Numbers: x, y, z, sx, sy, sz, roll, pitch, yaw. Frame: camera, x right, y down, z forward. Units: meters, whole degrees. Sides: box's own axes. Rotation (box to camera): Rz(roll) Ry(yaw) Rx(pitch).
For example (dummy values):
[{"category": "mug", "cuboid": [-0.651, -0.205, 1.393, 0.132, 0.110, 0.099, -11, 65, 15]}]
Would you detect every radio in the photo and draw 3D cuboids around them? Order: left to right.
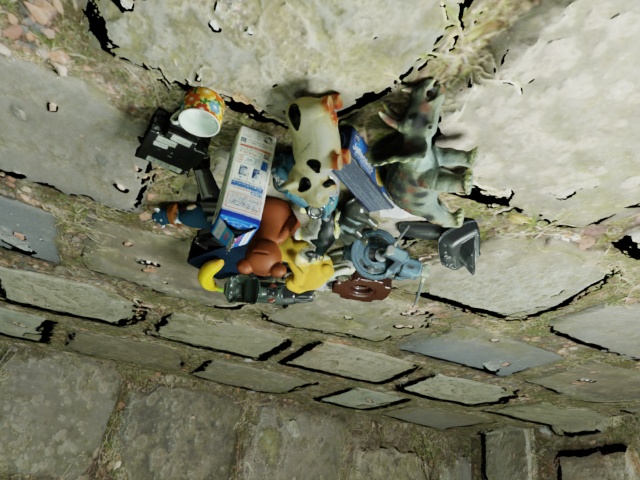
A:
[{"category": "radio", "cuboid": [-0.228, 0.029, 1.391, 0.230, 0.073, 0.131, -18, 142, 36]}]

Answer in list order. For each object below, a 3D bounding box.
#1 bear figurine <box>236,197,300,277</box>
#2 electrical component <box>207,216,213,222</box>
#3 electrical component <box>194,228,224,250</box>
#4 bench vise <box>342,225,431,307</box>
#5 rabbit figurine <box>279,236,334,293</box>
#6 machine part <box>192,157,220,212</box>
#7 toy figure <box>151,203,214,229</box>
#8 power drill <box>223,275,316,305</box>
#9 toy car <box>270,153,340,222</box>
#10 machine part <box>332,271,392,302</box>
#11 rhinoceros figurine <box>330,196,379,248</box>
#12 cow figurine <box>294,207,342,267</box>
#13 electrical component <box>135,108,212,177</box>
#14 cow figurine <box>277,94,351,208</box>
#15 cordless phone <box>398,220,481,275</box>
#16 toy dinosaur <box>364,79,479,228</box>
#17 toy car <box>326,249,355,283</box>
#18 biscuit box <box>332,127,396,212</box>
[{"category": "bear figurine", "cuboid": [-0.112, 0.008, 1.194, 0.120, 0.196, 0.131, 1, 152, 5]}, {"category": "electrical component", "cuboid": [-0.211, -0.077, 1.198, 0.102, 0.078, 0.045, 2, -175, 18]}, {"category": "electrical component", "cuboid": [-0.242, -0.023, 1.293, 0.119, 0.075, 0.047, -9, 149, 34]}, {"category": "bench vise", "cuboid": [0.166, 0.047, 1.259, 0.224, 0.129, 0.240, 28, 170, 1]}, {"category": "rabbit figurine", "cuboid": [-0.057, 0.047, 1.309, 0.173, 0.122, 0.162, 42, 165, -20]}, {"category": "machine part", "cuboid": [-0.233, -0.110, 1.131, 0.084, 0.039, 0.138, 10, 136, 17]}, {"category": "toy figure", "cuboid": [-0.323, -0.055, 1.271, 0.155, 0.064, 0.058, 5, -170, 15]}, {"category": "power drill", "cuboid": [-0.150, 0.140, 1.474, 0.232, 0.086, 0.207, 2, 178, 22]}, {"category": "toy car", "cuboid": [-0.016, -0.121, 1.050, 0.161, 0.109, 0.103, 37, 118, -25]}, {"category": "machine part", "cuboid": [0.116, 0.121, 1.496, 0.179, 0.056, 0.179, 5, 153, 2]}, {"category": "rhinoceros figurine", "cuboid": [0.060, -0.034, 1.204, 0.112, 0.073, 0.190, 15, 150, -16]}, {"category": "cow figurine", "cuboid": [-0.001, -0.003, 1.161, 0.098, 0.068, 0.167, 31, 121, 31]}, {"category": "electrical component", "cuboid": [-0.274, -0.186, 1.018, 0.115, 0.058, 0.134, 21, 148, -28]}, {"category": "cow figurine", "cuboid": [-0.015, -0.148, 0.926, 0.127, 0.085, 0.194, 2, 113, 26]}, {"category": "cordless phone", "cuboid": [0.276, 0.009, 1.250, 0.184, 0.089, 0.146, 9, 155, 21]}, {"category": "toy dinosaur", "cuboid": [0.185, -0.111, 1.000, 0.192, 0.131, 0.404, 14, 158, 13]}, {"category": "toy car", "cuboid": [0.014, 0.078, 1.420, 0.202, 0.073, 0.056, -19, 146, 38]}, {"category": "biscuit box", "cuboid": [0.081, -0.131, 1.036, 0.063, 0.059, 0.202, -9, 148, 30]}]
